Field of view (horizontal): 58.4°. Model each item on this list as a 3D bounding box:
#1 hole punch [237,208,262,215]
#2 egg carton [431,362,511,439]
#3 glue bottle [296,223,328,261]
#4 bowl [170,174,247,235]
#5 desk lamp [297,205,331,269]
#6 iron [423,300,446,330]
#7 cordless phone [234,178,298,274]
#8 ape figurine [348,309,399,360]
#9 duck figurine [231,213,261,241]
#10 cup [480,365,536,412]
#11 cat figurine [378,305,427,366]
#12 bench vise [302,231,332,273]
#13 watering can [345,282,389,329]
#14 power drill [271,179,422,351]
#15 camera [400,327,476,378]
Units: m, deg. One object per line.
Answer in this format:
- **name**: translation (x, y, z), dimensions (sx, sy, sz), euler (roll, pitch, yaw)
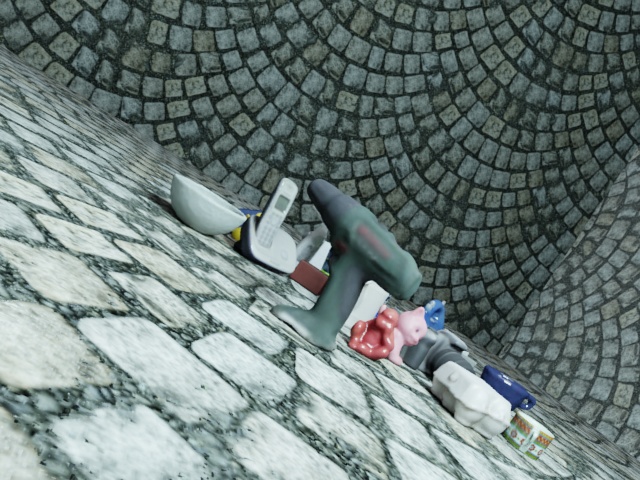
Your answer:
- **hole punch**: translation (-0.187, -0.059, 1.568), dimensions (0.101, 0.091, 0.109), euler (33, 2, 6)
- **egg carton**: translation (0.255, 0.271, 0.982), dimensions (0.107, 0.069, 0.150), euler (32, 3, -17)
- **glue bottle**: translation (-0.014, 0.006, 1.534), dimensions (0.078, 0.173, 0.037), euler (32, 3, -23)
- **bowl**: translation (-0.234, -0.058, 1.137), dimensions (0.167, 0.074, 0.167), euler (33, 2, -1)
- **desk lamp**: translation (0.013, 0.005, 1.425), dimensions (0.203, 0.213, 0.118), euler (33, 2, -6)
- **iron**: translation (0.309, 0.229, 1.662), dimensions (0.118, 0.141, 0.259), euler (34, 3, 21)
- **cordless phone**: translation (-0.081, -0.029, 1.217), dimensions (0.093, 0.185, 0.148), euler (35, 3, 42)
- **ape figurine**: translation (0.099, 0.156, 0.976), dimensions (0.077, 0.092, 0.076), euler (34, 3, 30)
- **duck figurine**: translation (-0.147, -0.020, 1.365), dimensions (0.105, 0.086, 0.077), euler (32, 3, -27)
- **cup**: translation (0.335, 0.303, 1.070), dimensions (0.118, 0.095, 0.091), euler (33, 2, -8)
- **cat figurine**: translation (0.149, 0.167, 1.087), dimensions (0.128, 0.117, 0.067), euler (32, 3, -25)
- **bench vise**: translation (0.057, 0.020, 1.610), dimensions (0.121, 0.219, 0.208), euler (35, 3, 43)
- **watering can**: translation (0.099, 0.086, 1.158), dimensions (0.101, 0.194, 0.172), euler (33, 2, -9)
- **power drill**: translation (0.024, 0.044, 0.848), dimensions (0.229, 0.208, 0.076), euler (34, 3, 22)
- **camera**: translation (0.248, 0.238, 1.160), dimensions (0.144, 0.101, 0.136), euler (32, 3, -25)
